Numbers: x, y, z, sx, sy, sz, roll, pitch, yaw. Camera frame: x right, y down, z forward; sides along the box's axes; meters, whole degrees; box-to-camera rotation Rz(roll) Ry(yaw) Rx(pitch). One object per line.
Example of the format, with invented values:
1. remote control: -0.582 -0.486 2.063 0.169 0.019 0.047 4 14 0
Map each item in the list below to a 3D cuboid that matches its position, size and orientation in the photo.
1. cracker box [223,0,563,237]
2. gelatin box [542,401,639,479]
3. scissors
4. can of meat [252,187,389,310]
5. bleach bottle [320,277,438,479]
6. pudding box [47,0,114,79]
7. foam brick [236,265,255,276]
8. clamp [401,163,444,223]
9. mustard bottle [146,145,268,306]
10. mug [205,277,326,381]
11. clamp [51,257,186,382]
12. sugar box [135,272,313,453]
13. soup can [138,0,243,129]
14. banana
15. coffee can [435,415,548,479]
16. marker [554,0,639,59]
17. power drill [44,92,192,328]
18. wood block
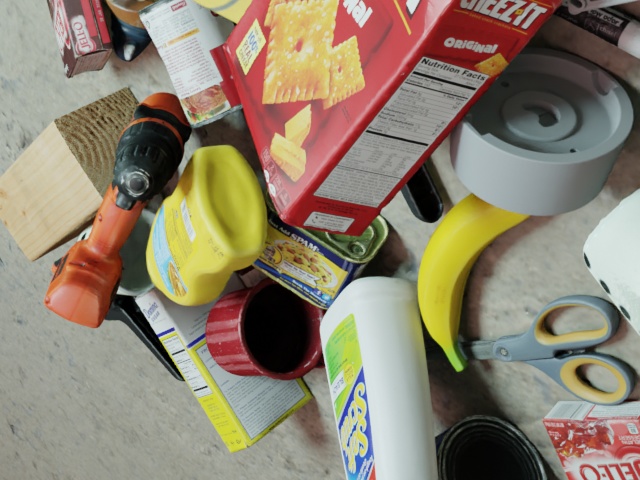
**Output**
1. cracker box: 0.030 -0.132 0.646 0.214 0.072 0.164 -51 45 39
2. gelatin box: 0.217 0.156 0.784 0.089 0.030 0.073 -10 109 50
3. scissors: 0.159 0.097 0.814 0.096 0.016 0.202 55 143 0
4. can of meat: -0.006 0.001 0.875 0.102 0.057 0.084 33 141 6
5. bleach bottle: 0.054 0.160 0.820 0.103 0.068 0.251 124 145 -51
6. pudding box: -0.212 -0.196 0.931 0.114 0.039 0.090 178 78 -75
7. foam brick: -0.078 -0.016 0.954 0.078 0.051 0.053 33 137 26
8. clamp: 0.051 -0.103 0.762 0.171 0.039 0.120 49 139 9
9. mustard bottle: -0.104 0.003 0.894 0.192 0.058 0.096 -43 62 57
10. mug: -0.043 0.088 0.976 0.117 0.093 0.082 29 158 -26
11. clamp: -0.216 0.066 1.173 0.210 0.036 0.164 14 124 38
12. sugar box: -0.091 0.105 1.025 0.048 0.093 0.176 -30 93 51
13. soup can: -0.095 -0.150 0.860 0.069 0.068 0.102 -10 109 50
14. banana: 0.111 0.013 0.788 0.070 0.037 0.198 32 137 17
15. coffee can: 0.107 0.217 0.887 0.103 0.102 0.141 50 142 6
16. marker: 0.146 -0.144 0.646 0.121 0.020 0.020 34 138 25
17. power drill: -0.165 -0.022 0.887 0.057 0.184 0.188 27 111 -10
18. wood block: -0.244 -0.061 1.067 0.207 0.090 0.090 -28 95 52
